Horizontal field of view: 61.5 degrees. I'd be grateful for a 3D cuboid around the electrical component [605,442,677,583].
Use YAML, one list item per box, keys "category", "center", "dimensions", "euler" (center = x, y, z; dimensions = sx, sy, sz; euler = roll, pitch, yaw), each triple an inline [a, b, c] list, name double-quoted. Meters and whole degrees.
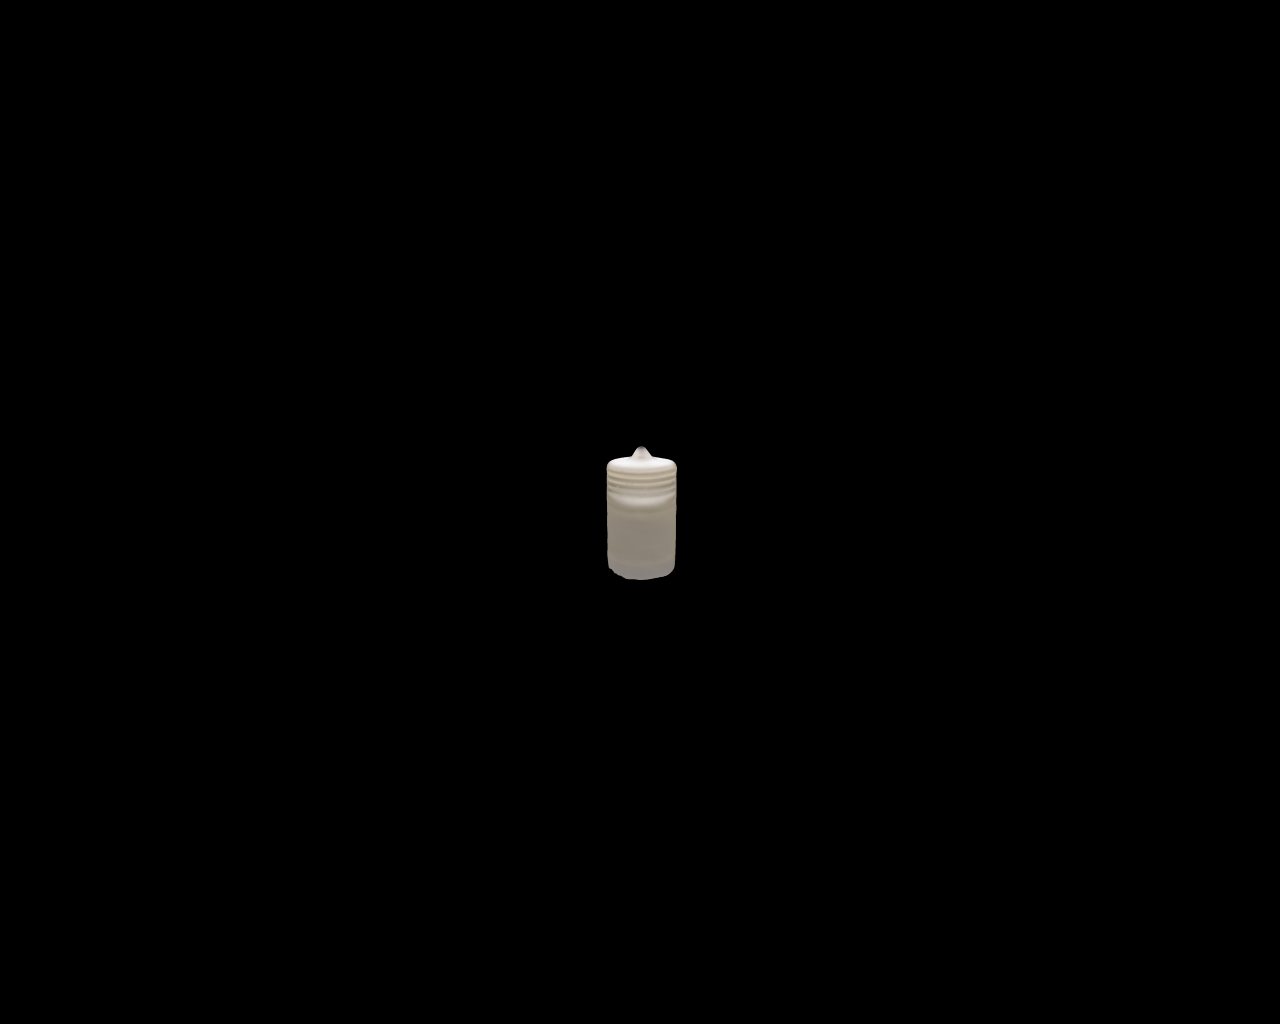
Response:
- category: "electrical component"
  center: [0.001, -0.003, 0.650]
  dimensions: [0.043, 0.080, 0.043]
  euler: [0, 21, 0]
